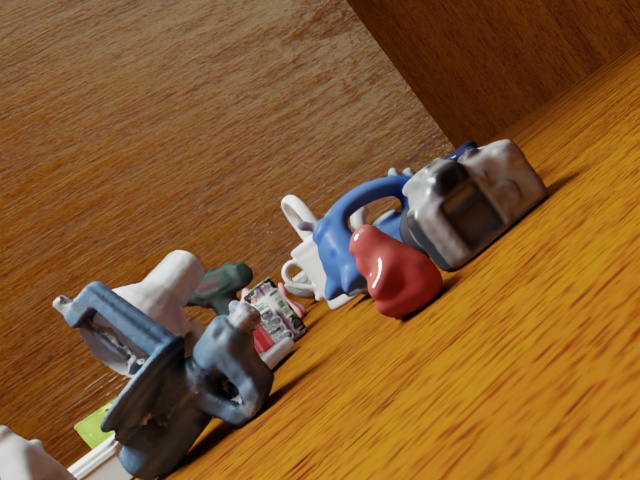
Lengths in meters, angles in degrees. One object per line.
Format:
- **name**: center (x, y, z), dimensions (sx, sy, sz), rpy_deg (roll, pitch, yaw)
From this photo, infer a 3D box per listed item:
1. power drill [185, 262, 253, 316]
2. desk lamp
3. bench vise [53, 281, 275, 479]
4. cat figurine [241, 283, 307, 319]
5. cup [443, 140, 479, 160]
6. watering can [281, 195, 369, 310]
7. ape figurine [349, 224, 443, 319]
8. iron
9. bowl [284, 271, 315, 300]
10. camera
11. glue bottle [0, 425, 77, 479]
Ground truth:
- **power drill**: center (-0.207, 0.155, 1.233), dimensions (0.229, 0.208, 0.076), rpy_deg (-36, 0, 30)
- **desk lamp**: center (-0.173, 0.125, 0.750), dimensions (0.117, 0.213, 0.204), rpy_deg (-36, 0, 36)
- **bench vise**: center (-0.165, 0.115, 0.608), dimensions (0.207, 0.219, 0.121), rpy_deg (-36, 0, -9)
- **cat figurine**: center (-0.110, 0.139, 1.149), dimensions (0.128, 0.117, 0.067), rpy_deg (-36, 0, 4)
- **cup**: center (0.190, -0.070, 0.732), dimensions (0.092, 0.095, 0.117), rpy_deg (-36, 0, -15)
- **watering can**: center (0.008, 0.004, 0.934), dimensions (0.173, 0.194, 0.100), rpy_deg (-36, 0, -34)
- **ape figurine**: center (0.062, 0.026, 0.530), dimensions (0.076, 0.092, 0.078), rpy_deg (-36, 0, 41)
- **iron**: center (0.094, -0.028, 0.808), dimensions (0.259, 0.141, 0.118), rpy_deg (-36, 0, -23)
- **bowl**: center (0.007, 0.080, 1.247), dimensions (0.167, 0.074, 0.167), rpy_deg (-36, 0, 0)
- **camera**: center (0.143, -0.039, 0.627), dimensions (0.143, 0.101, 0.136), rpy_deg (-36, 0, -16)
- **glue bottle**: center (-0.303, 0.246, 0.598), dimensions (0.037, 0.173, 0.078), rpy_deg (-36, 0, 8)
